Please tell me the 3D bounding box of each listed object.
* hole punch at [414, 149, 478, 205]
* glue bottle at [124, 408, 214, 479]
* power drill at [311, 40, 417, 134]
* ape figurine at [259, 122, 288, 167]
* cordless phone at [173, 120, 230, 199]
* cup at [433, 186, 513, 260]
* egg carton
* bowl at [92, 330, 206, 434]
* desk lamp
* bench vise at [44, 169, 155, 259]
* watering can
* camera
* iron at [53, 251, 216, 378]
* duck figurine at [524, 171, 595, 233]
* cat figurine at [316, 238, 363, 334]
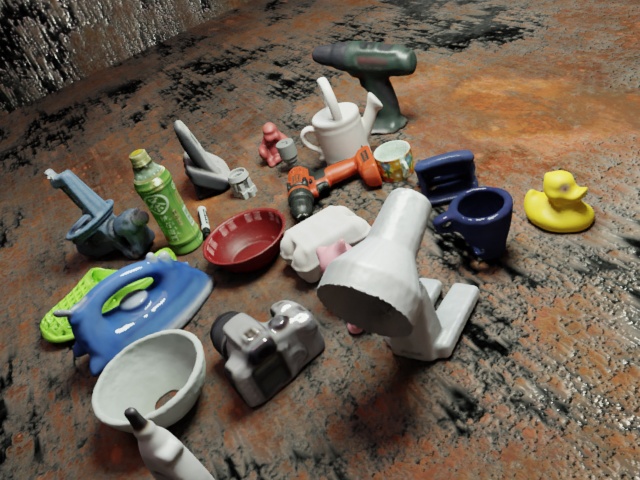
[{"bbox_3d":[0.219,-0.127,1.016,0.108,0.091,0.101,-13,36,13],"label":"hole punch"},{"bbox_3d":[-0.174,0.245,0.649,0.077,0.173,0.037,5,43,33],"label":"glue bottle"},{"bbox_3d":[0.108,-0.339,1.259,0.228,0.209,0.076,0,40,28],"label":"power drill"},{"bbox_3d":[-0.108,-0.228,1.327,0.077,0.092,0.076,-11,36,14],"label":"ape figurine"},{"bbox_3d":[-0.277,-0.202,1.299,0.094,0.185,0.147,-26,35,-6],"label":"cordless phone"},{"bbox_3d":[0.232,-0.014,0.853,0.117,0.095,0.091,-18,35,5],"label":"cup"},{"bbox_3d":[0.009,0.003,0.971,0.150,0.069,0.107,-31,36,-14],"label":"egg carton"},{"bbox_3d":[-0.229,0.211,0.812,0.167,0.075,0.167,-14,35,11],"label":"bowl"},{"bbox_3d":[0.103,0.056,0.722,0.117,0.214,0.203,7,44,35],"label":"desk lamp"},{"bbox_3d":[-0.448,-0.065,1.174,0.207,0.220,0.121,-15,35,10],"label":"bench vise"},{"bbox_3d":[0.042,-0.249,1.184,0.173,0.194,0.100,-33,36,-15],"label":"watering can"},{"bbox_3d":[-0.091,0.137,0.816,0.143,0.101,0.136,-38,38,-22],"label":"camera"},{"bbox_3d":[-0.301,0.096,0.947,0.259,0.142,0.118,-41,39,-26],"label":"iron"},{"bbox_3d":[0.357,-0.066,0.864,0.078,0.086,0.104,-41,39,-25],"label":"duck figurine"},{"bbox_3d":[0.042,0.055,0.841,0.067,0.118,0.127,-25,35,-5],"label":"cat figurine"}]
